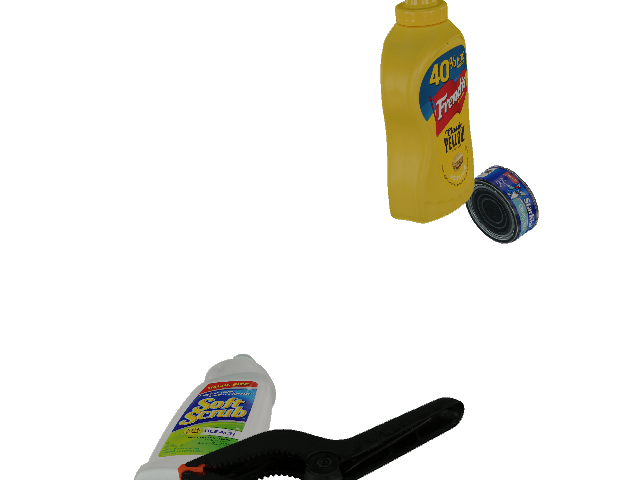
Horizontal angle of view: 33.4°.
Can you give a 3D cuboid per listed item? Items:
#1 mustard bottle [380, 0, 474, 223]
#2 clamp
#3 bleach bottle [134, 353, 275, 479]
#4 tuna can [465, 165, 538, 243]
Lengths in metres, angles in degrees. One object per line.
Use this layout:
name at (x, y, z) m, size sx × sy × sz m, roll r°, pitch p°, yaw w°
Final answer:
mustard bottle at (0.086, -0.117, 0.868) m, size 0.058 × 0.191 × 0.096 m, roll 12°, pitch 31°, yaw 35°
clamp at (0.009, 0.161, 0.740) m, size 0.210 × 0.036 × 0.164 m, roll 2°, pitch 29°, yaw 9°
bleach bottle at (-0.100, 0.178, 1.022) m, size 0.102 × 0.068 × 0.250 m, roll 0°, pitch 21°, yaw 5°
tuna can at (0.205, -0.040, 1.214) m, size 0.033 × 0.086 × 0.086 m, roll -33°, pitch 15°, yaw -25°
